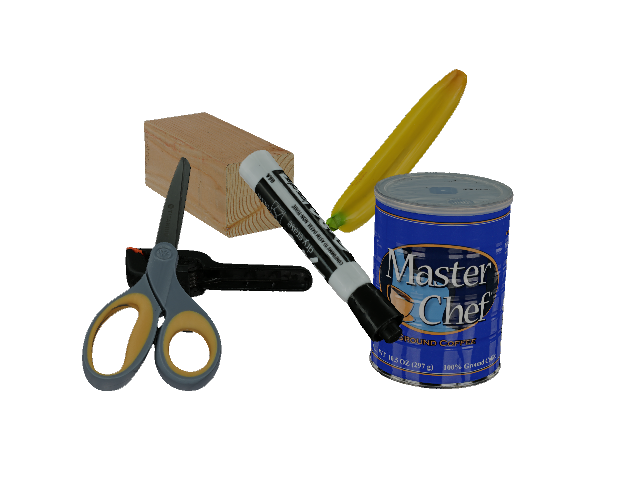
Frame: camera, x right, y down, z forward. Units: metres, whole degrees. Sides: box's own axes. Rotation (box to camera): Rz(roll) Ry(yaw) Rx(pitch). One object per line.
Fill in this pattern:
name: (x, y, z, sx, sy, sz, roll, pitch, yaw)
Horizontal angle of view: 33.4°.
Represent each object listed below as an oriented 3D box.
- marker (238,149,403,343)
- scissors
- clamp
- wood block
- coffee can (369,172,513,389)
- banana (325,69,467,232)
marker: (0.000, 0.003, 0.518, 0.020, 0.121, 0.020, -31, -27, -18)
scissors: (-0.091, 0.024, 0.723, 0.096, 0.201, 0.016, 20, -40, 7)
clamp: (-0.136, 0.042, 1.072, 0.210, 0.036, 0.164, 11, 21, 37)
wood block: (-0.126, -0.083, 1.280, 0.090, 0.090, 0.206, -12, 26, -33)
coffee can: (0.090, 0.028, 0.812, 0.103, 0.140, 0.103, 1, 17, 0)
banana: (0.069, -0.074, 0.984, 0.037, 0.197, 0.070, 40, -13, -5)
